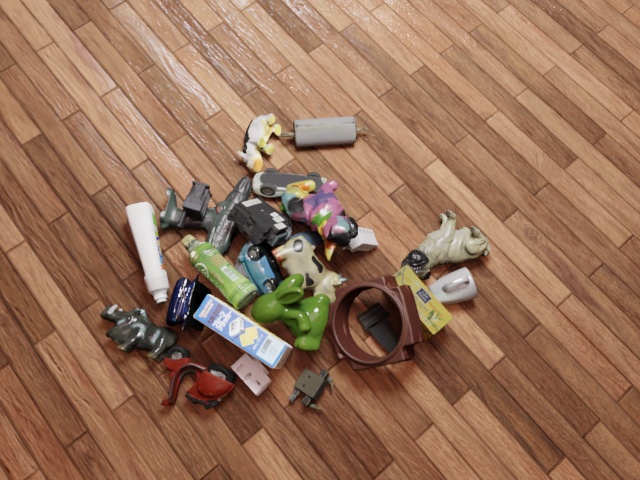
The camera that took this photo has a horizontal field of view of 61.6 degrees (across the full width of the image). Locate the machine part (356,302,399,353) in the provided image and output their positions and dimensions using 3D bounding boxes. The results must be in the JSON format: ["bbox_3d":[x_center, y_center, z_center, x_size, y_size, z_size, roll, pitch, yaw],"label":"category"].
[{"bbox_3d":[0.157,0.224,1.318,0.084,0.039,0.139,-28,72,-17],"label":"machine part"}]

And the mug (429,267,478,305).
[{"bbox_3d":[0.326,0.121,1.329,0.107,0.109,0.081,-21,75,4],"label":"mug"}]

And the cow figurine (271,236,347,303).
[{"bbox_3d":[-0.020,0.079,1.324,0.127,0.085,0.194,-32,99,-5],"label":"cow figurine"}]

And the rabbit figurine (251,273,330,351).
[{"bbox_3d":[-0.070,0.165,1.239,0.170,0.121,0.159,15,114,-14],"label":"rabbit figurine"}]

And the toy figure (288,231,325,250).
[{"bbox_3d":[-0.003,-0.006,1.385,0.154,0.058,0.064,-15,77,-12],"label":"toy figure"}]

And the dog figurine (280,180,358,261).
[{"bbox_3d":[-0.005,-0.048,1.313,0.192,0.108,0.219,-2,40,1],"label":"dog figurine"}]

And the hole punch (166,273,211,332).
[{"bbox_3d":[-0.328,0.153,1.291,0.092,0.115,0.142,10,70,10],"label":"hole punch"}]

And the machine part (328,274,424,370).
[{"bbox_3d":[0.125,0.192,1.249,0.201,0.087,0.201,-18,79,26],"label":"machine part"}]

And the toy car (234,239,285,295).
[{"bbox_3d":[-0.157,0.078,1.335,0.103,0.109,0.161,-26,84,14],"label":"toy car"}]

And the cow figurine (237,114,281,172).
[{"bbox_3d":[-0.178,-0.260,1.460,0.098,0.068,0.167,6,64,32],"label":"cow figurine"}]

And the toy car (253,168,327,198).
[{"bbox_3d":[-0.077,-0.145,1.429,0.202,0.056,0.073,6,51,-1],"label":"toy car"}]

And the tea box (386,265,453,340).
[{"bbox_3d":[0.235,0.155,1.313,0.068,0.098,0.170,-38,77,-13],"label":"tea box"}]

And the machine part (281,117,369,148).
[{"bbox_3d":[0.013,-0.297,1.480,0.243,0.079,0.079,-6,71,-4],"label":"machine part"}]

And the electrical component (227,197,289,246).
[{"bbox_3d":[-0.143,-0.042,1.322,0.134,0.115,0.058,40,118,15],"label":"electrical component"}]

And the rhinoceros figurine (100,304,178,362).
[{"bbox_3d":[-0.437,0.217,1.282,0.190,0.073,0.112,22,72,5],"label":"rhinoceros figurine"}]

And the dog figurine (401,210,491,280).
[{"bbox_3d":[0.321,0.044,1.367,0.172,0.121,0.190,34,87,13],"label":"dog figurine"}]

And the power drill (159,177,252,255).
[{"bbox_3d":[-0.298,-0.077,1.396,0.207,0.086,0.232,13,73,-5],"label":"power drill"}]

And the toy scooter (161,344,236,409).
[{"bbox_3d":[-0.294,0.336,1.244,0.184,0.075,0.135,22,71,9],"label":"toy scooter"}]

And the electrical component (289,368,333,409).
[{"bbox_3d":[-0.016,0.349,1.266,0.078,0.045,0.102,15,65,34],"label":"electrical component"}]

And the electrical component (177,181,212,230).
[{"bbox_3d":[-0.307,-0.078,1.316,0.048,0.074,0.119,15,68,0],"label":"electrical component"}]
